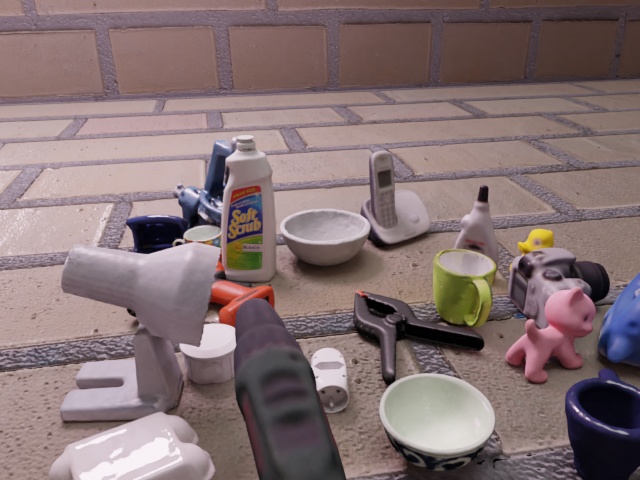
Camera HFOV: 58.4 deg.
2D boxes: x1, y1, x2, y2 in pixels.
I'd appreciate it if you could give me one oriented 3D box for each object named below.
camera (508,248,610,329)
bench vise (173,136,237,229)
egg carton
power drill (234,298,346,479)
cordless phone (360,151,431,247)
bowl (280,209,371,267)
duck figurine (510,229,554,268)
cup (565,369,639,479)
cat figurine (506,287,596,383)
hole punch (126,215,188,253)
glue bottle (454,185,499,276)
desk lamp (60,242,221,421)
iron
[{"bbox_3d":[0.381,0.068,0.884,0.137,0.101,0.143,-4,25,-9],"label":"camera"},{"bbox_3d":[-0.209,-0.096,1.113,0.207,0.220,0.121,5,25,12],"label":"bench vise"},{"bbox_3d":[-0.186,0.235,0.565,0.151,0.069,0.107,-15,28,-29],"label":"egg carton"},{"bbox_3d":[-0.034,0.189,0.495,0.076,0.208,0.229,-8,26,-16],"label":"power drill"},{"bbox_3d":[0.151,-0.090,1.136,0.148,0.185,0.093,-18,30,-34],"label":"cordless phone"},{"bbox_3d":[0.010,0.004,1.065,0.167,0.075,0.167,0,24,0],"label":"bowl"},{"bbox_3d":[0.388,0.022,1.005,0.105,0.086,0.077,-6,25,-13],"label":"duck figurine"},{"bbox_3d":[0.299,0.200,0.602,0.091,0.095,0.118,7,25,16],"label":"cup"},{"bbox_3d":[0.317,0.113,0.766,0.128,0.118,0.067,-13,27,-26],"label":"cat figurine"},{"bbox_3d":[-0.312,-0.020,1.103,0.108,0.091,0.101,-3,24,-5],"label":"hole punch"},{"bbox_3d":[0.269,-0.011,0.975,0.078,0.173,0.037,10,27,23],"label":"glue bottle"},{"bbox_3d":[-0.212,0.103,0.682,0.203,0.214,0.118,-2,24,-3],"label":"desk lamp"},{"bbox_3d":[0.470,0.080,0.807,0.118,0.141,0.259,11,27,24],"label":"iron"}]
